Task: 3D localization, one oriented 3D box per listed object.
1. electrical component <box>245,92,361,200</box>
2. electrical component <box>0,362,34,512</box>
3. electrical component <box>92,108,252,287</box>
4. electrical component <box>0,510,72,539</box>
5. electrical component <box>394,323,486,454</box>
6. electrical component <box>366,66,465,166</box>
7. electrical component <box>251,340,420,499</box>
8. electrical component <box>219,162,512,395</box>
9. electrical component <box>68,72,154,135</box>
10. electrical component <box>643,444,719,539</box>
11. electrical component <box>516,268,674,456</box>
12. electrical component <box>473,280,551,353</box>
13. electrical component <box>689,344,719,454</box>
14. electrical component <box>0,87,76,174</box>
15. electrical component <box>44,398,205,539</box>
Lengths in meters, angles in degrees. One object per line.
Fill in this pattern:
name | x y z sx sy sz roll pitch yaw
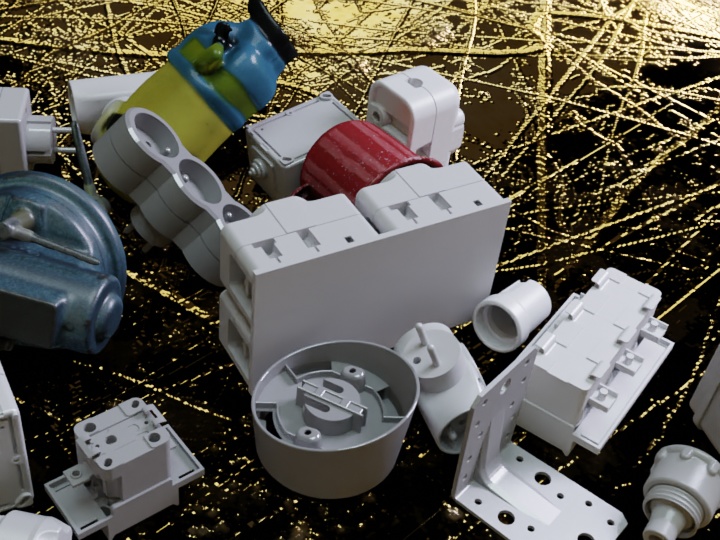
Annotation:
electrical component | -0.046 -0.088 0.857 0.096 0.061 0.061 -27 51 -23
electrical component | -0.224 0.089 0.597 0.062 0.096 0.061 -16 46 -24
electrical component | -0.137 -0.041 0.765 0.138 0.074 0.052 47 25 -10
electrical component | -0.189 0.149 0.574 0.062 0.043 0.043 10 41 5
electrical component | 0.050 0.064 0.679 0.044 0.079 0.077 -26 46 -2
electrical component | 0.043 -0.112 0.865 0.059 0.095 0.054 -25 50 -31
electrical component | -0.017 0.087 0.653 0.099 0.064 0.099 4 41 -4
electrical component | 0.000 0.000 0.724 0.186 0.105 0.060 -17 46 -25
electrical component | -0.197 -0.130 0.891 0.077 0.043 0.079 -10 44 -19
electrical component | 0.189 0.139 0.640 0.048 0.048 0.062 27 51 21
electrical component | 0.152 0.056 0.714 0.079 0.063 0.121 28 45 23
electrical component | 0.108 0.031 0.755 0.040 0.040 0.046 32 41 26
electrical component | 0.266 0.069 0.677 0.078 0.113 0.057 -9 47 -18
electrical component | -0.257 -0.101 0.833 0.077 0.065 0.047 1 41 -8
electrical component | -0.133 0.111 0.610 0.081 0.063 0.042 -25 51 -32
